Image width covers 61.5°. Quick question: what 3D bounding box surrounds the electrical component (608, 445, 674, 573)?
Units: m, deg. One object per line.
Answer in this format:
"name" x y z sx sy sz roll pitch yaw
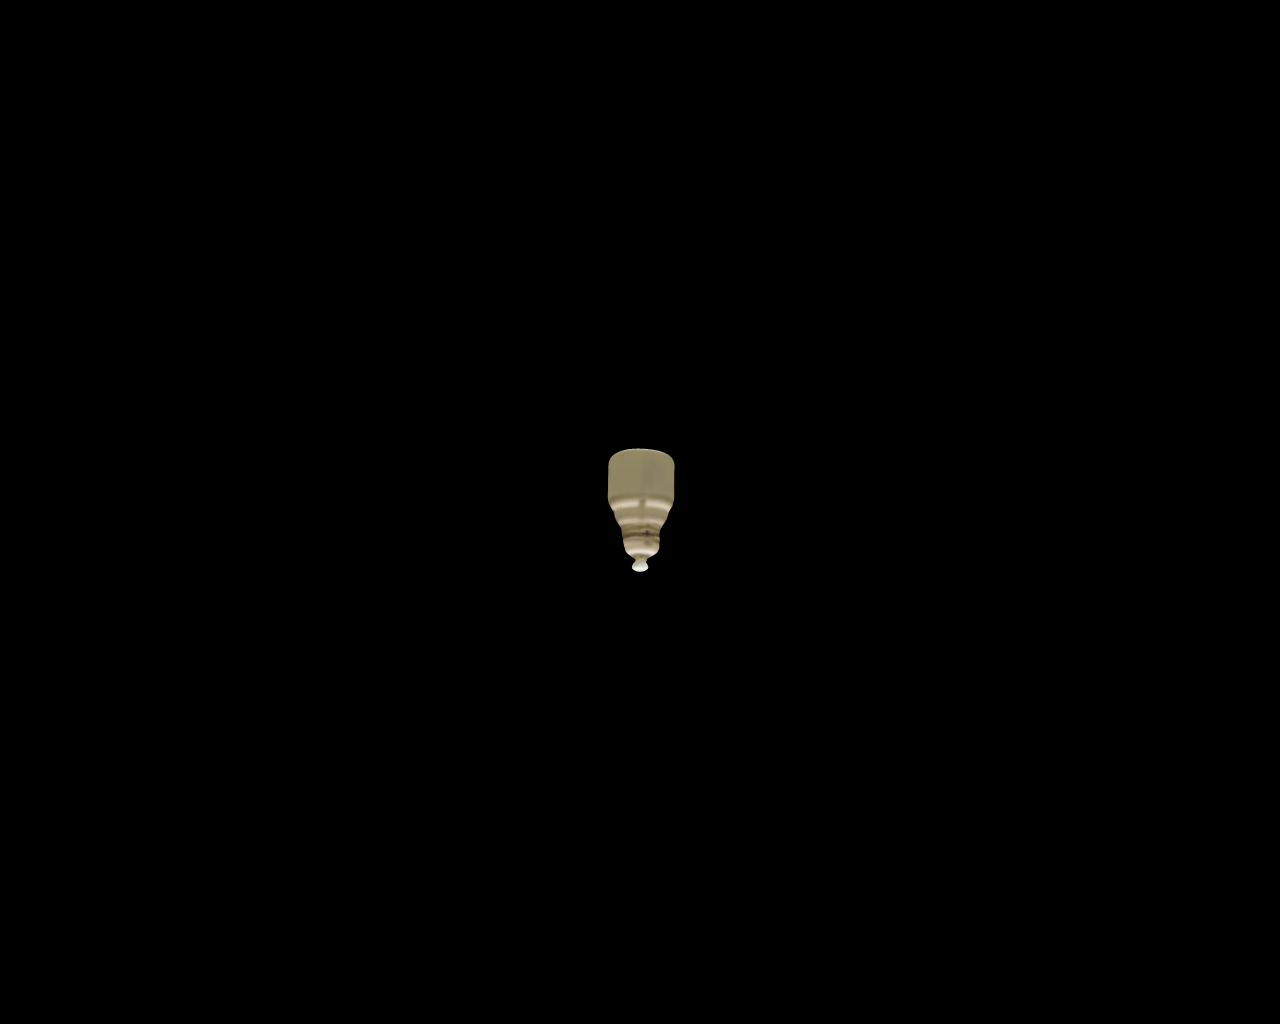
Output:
"electrical component" 0.001 -0.003 0.650 0.040 0.078 0.040 0 -14 0
